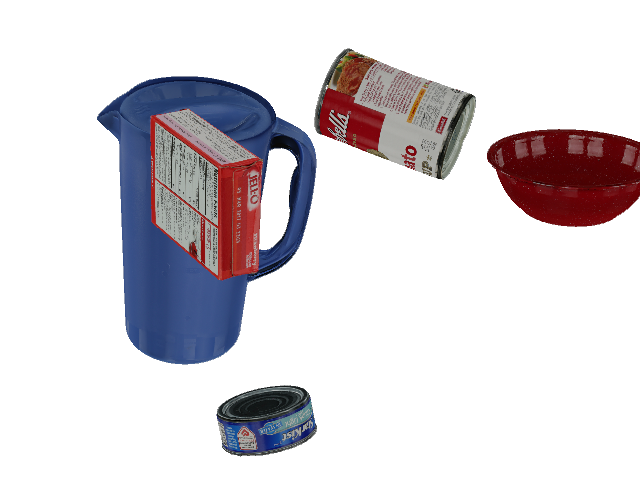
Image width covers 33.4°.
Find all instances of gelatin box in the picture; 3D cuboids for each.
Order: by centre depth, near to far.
[{"bbox_3d":[-0.068,-0.028,0.630,0.030,0.073,0.089,-16,34,-32],"label":"gelatin box"}]

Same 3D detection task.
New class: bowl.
[{"bbox_3d":[0.239,-0.056,1.015,0.162,0.055,0.162,-1,25,0],"label":"bowl"}]

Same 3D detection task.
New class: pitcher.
[{"bbox_3d":[-0.105,-0.012,0.948,0.144,0.243,0.149,-21,41,-39],"label":"pitcher"}]

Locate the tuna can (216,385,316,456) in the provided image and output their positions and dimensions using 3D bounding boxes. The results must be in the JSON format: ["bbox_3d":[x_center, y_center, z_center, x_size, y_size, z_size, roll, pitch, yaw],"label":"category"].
[{"bbox_3d":[-0.048,0.158,0.943,0.086,0.034,0.086,-10,10,2],"label":"tuna can"}]

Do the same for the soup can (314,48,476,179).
[{"bbox_3d":[0.056,-0.093,0.791,0.102,0.068,0.068,23,6,14],"label":"soup can"}]
